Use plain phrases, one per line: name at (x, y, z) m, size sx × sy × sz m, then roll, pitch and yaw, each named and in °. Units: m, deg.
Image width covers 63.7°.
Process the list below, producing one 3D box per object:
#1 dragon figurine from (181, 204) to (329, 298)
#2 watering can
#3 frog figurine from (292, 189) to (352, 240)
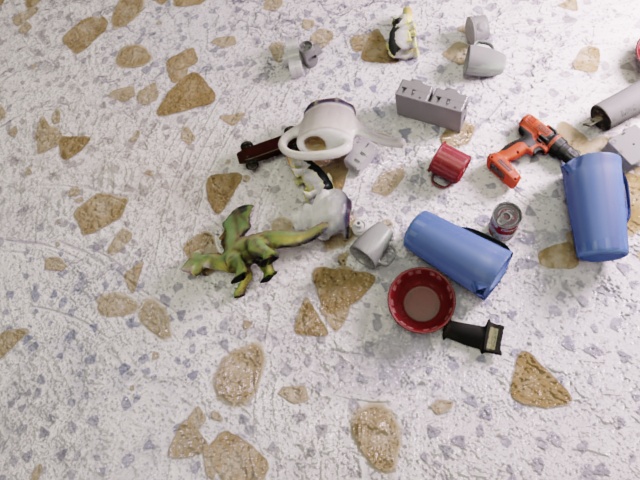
dragon figurine at (-0.188, -0.003, 1.378) m, size 0.409 × 0.120 × 0.247 m, roll -33°, pitch 58°, yaw 4°
watering can at (0.059, -0.297, 1.404) m, size 0.347 × 0.101 × 0.230 m, roll -3°, pitch 46°, yaw 12°
frog figurine at (0.004, -0.068, 1.358) m, size 0.159 × 0.122 × 0.137 m, roll 2°, pitch 90°, yaw 1°
